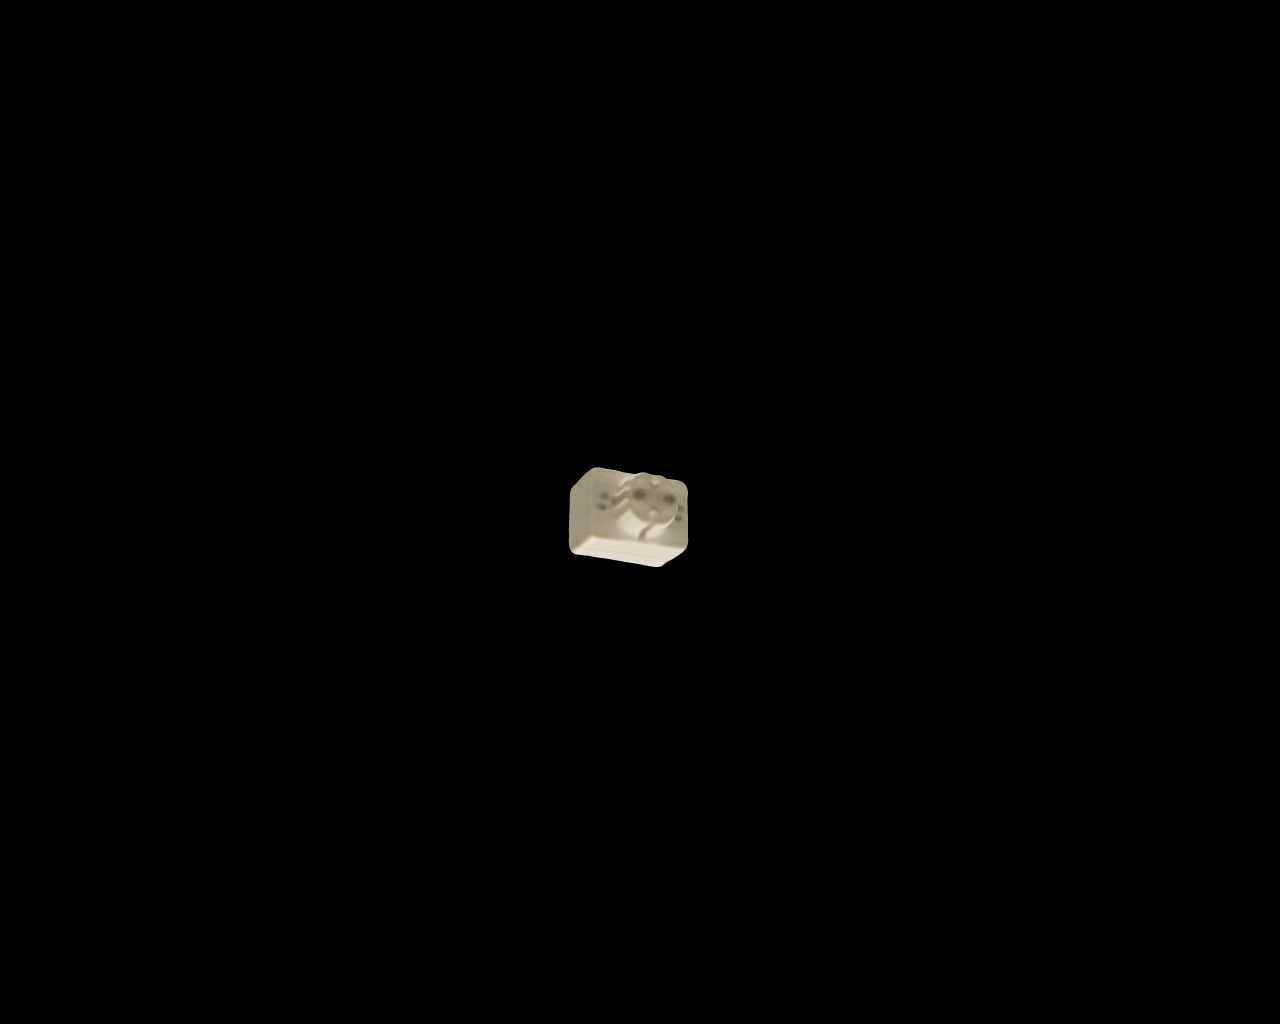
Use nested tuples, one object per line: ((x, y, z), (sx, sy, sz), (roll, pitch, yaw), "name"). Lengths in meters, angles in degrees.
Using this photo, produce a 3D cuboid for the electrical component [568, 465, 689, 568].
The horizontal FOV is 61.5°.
((0.001, -0.003, 0.650), (0.066, 0.047, 0.076), (9, -23, -22), "electrical component")
